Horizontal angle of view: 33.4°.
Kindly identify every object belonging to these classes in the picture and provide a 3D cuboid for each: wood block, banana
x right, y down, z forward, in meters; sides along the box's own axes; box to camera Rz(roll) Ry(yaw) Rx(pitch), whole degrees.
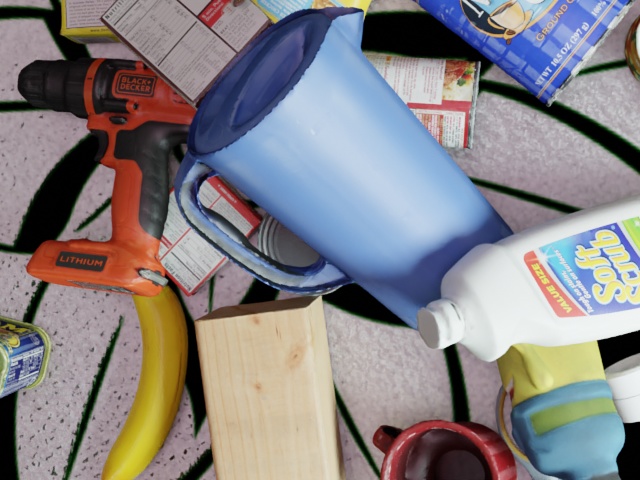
[{"bbox_3d":[-0.034,0.155,0.845,0.090,0.090,0.206,-8,92,9],"label":"wood block"},{"bbox_3d":[-0.144,0.114,0.889,0.070,0.037,0.198,5,93,25],"label":"banana"}]

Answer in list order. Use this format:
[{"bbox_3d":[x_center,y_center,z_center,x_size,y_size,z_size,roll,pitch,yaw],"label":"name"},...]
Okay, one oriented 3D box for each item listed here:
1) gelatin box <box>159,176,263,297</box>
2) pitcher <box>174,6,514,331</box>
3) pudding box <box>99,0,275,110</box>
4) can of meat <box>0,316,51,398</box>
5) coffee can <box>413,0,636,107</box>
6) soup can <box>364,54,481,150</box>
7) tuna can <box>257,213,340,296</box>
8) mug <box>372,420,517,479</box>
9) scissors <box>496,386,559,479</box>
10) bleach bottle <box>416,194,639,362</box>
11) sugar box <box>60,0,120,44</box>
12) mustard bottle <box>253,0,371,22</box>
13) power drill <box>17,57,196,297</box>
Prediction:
[{"bbox_3d":[-0.101,-0.009,0.876,0.073,0.030,0.089,44,96,4],"label":"gelatin box"},{"bbox_3d":[0.024,-0.032,0.767,0.149,0.145,0.242,-19,128,44],"label":"pitcher"},{"bbox_3d":[-0.097,-0.161,0.809,0.113,0.039,0.090,43,91,18],"label":"pudding box"},{"bbox_3d":[-0.288,0.095,0.883,0.102,0.084,0.057,14,95,8],"label":"can of meat"},{"bbox_3d":[0.147,-0.182,0.793,0.140,0.102,0.103,39,98,4],"label":"coffee can"},{"bbox_3d":[0.070,-0.108,0.826,0.102,0.068,0.068,5,94,8],"label":"soup can"},{"bbox_3d":[-0.006,0.001,0.861,0.086,0.033,0.086,0,93,9],"label":"tuna can"},{"bbox_3d":[0.094,0.178,0.826,0.117,0.081,0.093,26,96,24],"label":"mug"},{"bbox_3d":[0.199,0.200,0.850,0.096,0.016,0.202,-18,91,10],"label":"scissors"},{"bbox_3d":[0.181,0.034,0.754,0.250,0.068,0.102,-17,87,-26],"label":"bleach bottle"},{"bbox_3d":[-0.163,-0.251,0.865,0.093,0.048,0.176,0,90,8],"label":"sugar box"},{"bbox_3d":[-0.004,-0.195,0.837,0.096,0.058,0.192,37,98,8],"label":"mustard bottle"},{"bbox_3d":[-0.175,-0.055,0.850,0.185,0.057,0.187,7,81,19],"label":"power drill"}]
